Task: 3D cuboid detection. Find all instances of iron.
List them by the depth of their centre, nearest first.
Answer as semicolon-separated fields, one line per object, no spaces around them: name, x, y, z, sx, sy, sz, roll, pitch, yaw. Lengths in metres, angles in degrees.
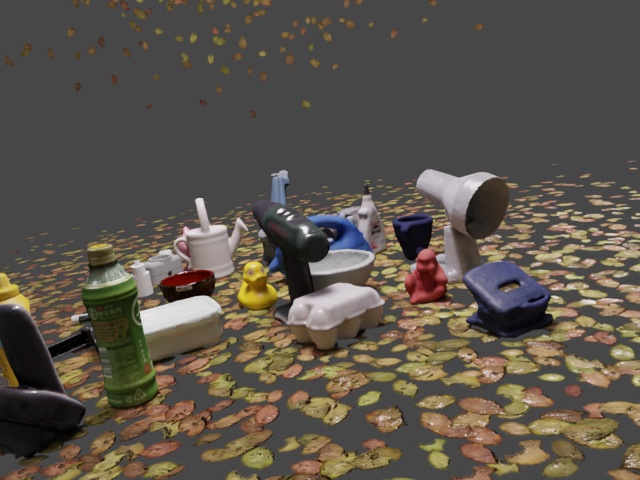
iron;0.012;0.005;1.279;0.259;0.141;0.118;-15;14;-30

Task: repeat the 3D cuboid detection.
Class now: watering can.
watering can;-0.266;-0.008;1.394;0.173;0.194;0.100;-15;14;-29

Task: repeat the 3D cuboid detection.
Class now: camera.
camera;0.057;-0.030;1.501;0.137;0.101;0.142;-19;16;-39

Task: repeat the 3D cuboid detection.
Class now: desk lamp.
desk lamp;0.260;-0.030;1.104;0.118;0.214;0.202;-16;15;-31

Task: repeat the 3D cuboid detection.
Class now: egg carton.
egg carton;0.026;0.119;0.923;0.151;0.069;0.107;-18;16;-39

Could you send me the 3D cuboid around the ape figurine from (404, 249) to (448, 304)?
ape figurine;0.191;0.062;1.021;0.077;0.092;0.076;4;17;43

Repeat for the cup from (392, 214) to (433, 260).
cup;0.209;-0.001;1.285;0.091;0.095;0.118;-2;14;25

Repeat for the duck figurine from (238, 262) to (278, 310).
duck figurine;-0.129;0.085;1.139;0.078;0.086;0.104;-14;14;-25

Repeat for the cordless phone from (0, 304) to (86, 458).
cordless phone;-0.386;0.163;0.717;0.147;0.185;0.094;-3;13;21

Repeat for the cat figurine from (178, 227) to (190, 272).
cat figurine;-0.322;0.019;1.485;0.067;0.118;0.128;-4;13;18

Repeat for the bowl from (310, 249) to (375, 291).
bowl;0.027;0.074;1.113;0.167;0.075;0.167;-8;12;2

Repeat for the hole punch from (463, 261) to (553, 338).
hole punch;0.282;0.085;0.858;0.109;0.091;0.100;-14;14;-25

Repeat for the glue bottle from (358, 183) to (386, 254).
glue bottle;0.119;-0.051;1.386;0.037;0.173;0.078;3;17;41

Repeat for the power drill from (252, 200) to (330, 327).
power drill;-0.053;0.038;1.013;0.076;0.208;0.228;-15;14;-28

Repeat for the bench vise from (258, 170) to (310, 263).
bench vise;-0.091;-0.062;1.464;0.121;0.220;0.207;-7;13;5
